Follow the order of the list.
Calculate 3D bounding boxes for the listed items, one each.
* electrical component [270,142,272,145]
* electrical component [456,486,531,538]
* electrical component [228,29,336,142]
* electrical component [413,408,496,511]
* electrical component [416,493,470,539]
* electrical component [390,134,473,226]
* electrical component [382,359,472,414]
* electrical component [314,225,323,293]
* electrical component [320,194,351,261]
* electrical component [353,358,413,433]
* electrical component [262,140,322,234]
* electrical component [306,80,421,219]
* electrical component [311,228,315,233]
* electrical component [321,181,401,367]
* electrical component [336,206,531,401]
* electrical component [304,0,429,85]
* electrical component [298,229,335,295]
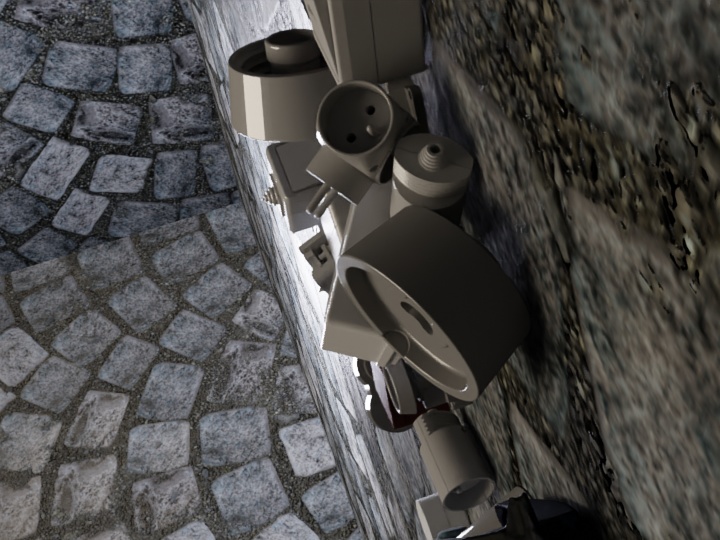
[{"bbox_3d":[-0.053,-0.119,1.024,0.108,0.060,0.108,167,90,-79],"label":"electrical component"},{"bbox_3d":[0.108,0.206,0.728,0.099,0.064,0.099,56,170,15],"label":"electrical component"},{"bbox_3d":[-0.047,-0.145,0.802,0.108,0.108,0.060,-119,20,-58],"label":"electrical component"},{"bbox_3d":[0.071,0.143,0.842,0.043,0.043,0.081,80,169,-48],"label":"electrical component"},{"bbox_3d":[0.077,0.278,0.997,0.052,0.074,0.138,88,163,-65],"label":"electrical component"},{"bbox_3d":[0.040,-0.050,0.611,0.081,0.043,0.043,91,160,-68],"label":"electrical component"},{"bbox_3d":[0.049,0.079,0.802,0.048,0.055,0.066,-132,25,-73],"label":"electrical component"},{"bbox_3d":[-0.017,-0.011,1.047,0.042,0.064,0.081,122,130,-79],"label":"electrical component"},{"bbox_3d":[0.007,-0.035,0.819,0.096,0.062,0.061,123,128,-81],"label":"electrical component"},{"bbox_3d":[0.022,0.090,1.044,0.073,0.052,0.138,131,121,-81],"label":"electrical component"},{"bbox_3d":[-0.039,-0.079,0.915,0.061,0.096,0.061,85,165,-58],"label":"electrical component"},{"bbox_3d":[-0.005,-0.064,0.621,0.044,0.079,0.077,36,-178,13],"label":"electrical component"},{"bbox_3d":[-0.048,-0.077,1.149,0.057,0.058,0.078,-133,26,-80],"label":"electrical component"},{"bbox_3d":[0.013,0.000,0.706,0.108,0.056,0.108,105,178,-77],"label":"electrical component"},{"bbox_3d":[0.046,0.013,0.595,0.108,0.060,0.108,43,165,15],"label":"electrical component"},{"bbox_3d":[-0.001,-0.148,0.612,0.096,0.061,0.061,81,169,-51],"label":"electrical component"},{"bbox_3d":[0.000,0.000,0.907,0.089,0.056,0.050,44,-167,-45],"label":"electrical component"}]
